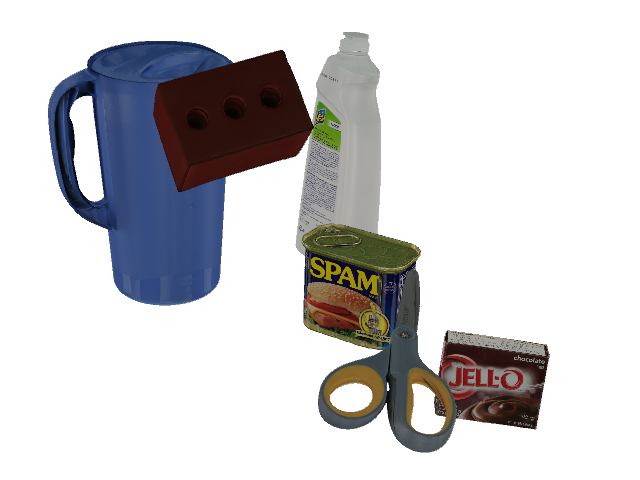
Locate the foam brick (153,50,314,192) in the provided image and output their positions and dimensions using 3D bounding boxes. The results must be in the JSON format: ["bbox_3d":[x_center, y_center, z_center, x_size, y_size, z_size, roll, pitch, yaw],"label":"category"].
[{"bbox_3d":[-0.052,-0.069,0.618,0.078,0.053,0.051,-19,-8,-15],"label":"foam brick"}]

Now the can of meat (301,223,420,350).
[{"bbox_3d":[0.033,0.041,0.932,0.102,0.084,0.057,16,28,28],"label":"can of meat"}]

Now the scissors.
[{"bbox_3d":[0.039,0.073,0.730,0.096,0.016,0.202,1,30,-8],"label":"scissors"}]

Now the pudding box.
[{"bbox_3d":[0.185,0.150,1.157,0.113,0.090,0.039,6,22,4],"label":"pudding box"}]

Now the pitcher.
[{"bbox_3d":[-0.161,-0.062,1.029,0.149,0.243,0.144,10,27,14],"label":"pitcher"}]

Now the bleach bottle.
[{"bbox_3d":[0.029,-0.097,1.156,0.067,0.251,0.103,-9,25,-36],"label":"bleach bottle"}]
